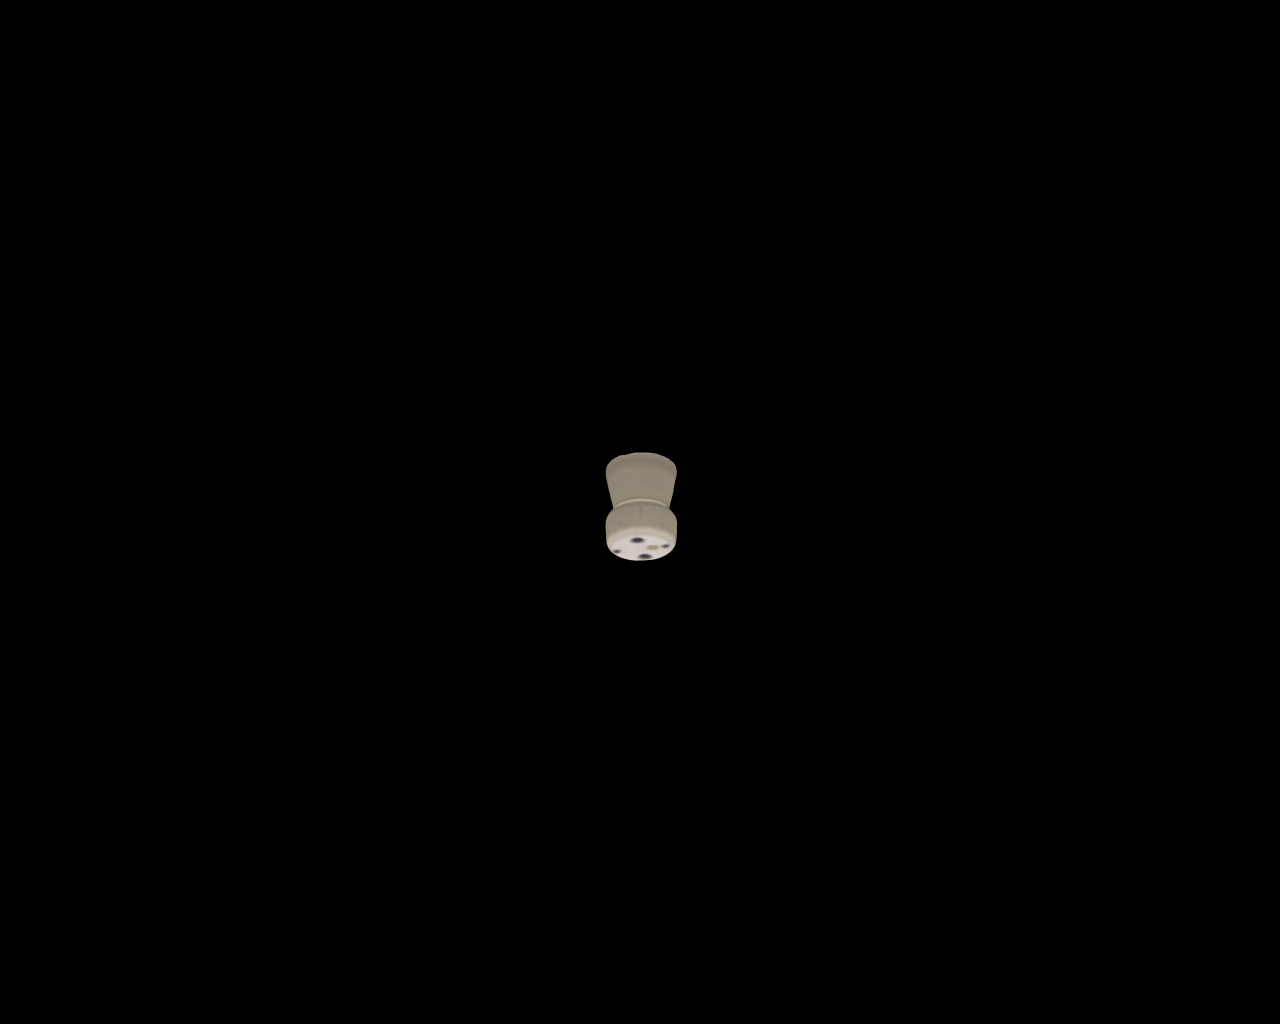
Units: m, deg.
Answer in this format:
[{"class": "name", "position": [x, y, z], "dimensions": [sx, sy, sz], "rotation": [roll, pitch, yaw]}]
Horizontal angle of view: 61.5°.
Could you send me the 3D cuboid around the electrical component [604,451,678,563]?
[{"class": "electrical component", "position": [0.001, -0.003, 0.650], "dimensions": [0.045, 0.055, 0.044], "rotation": [0, -28, 0]}]
